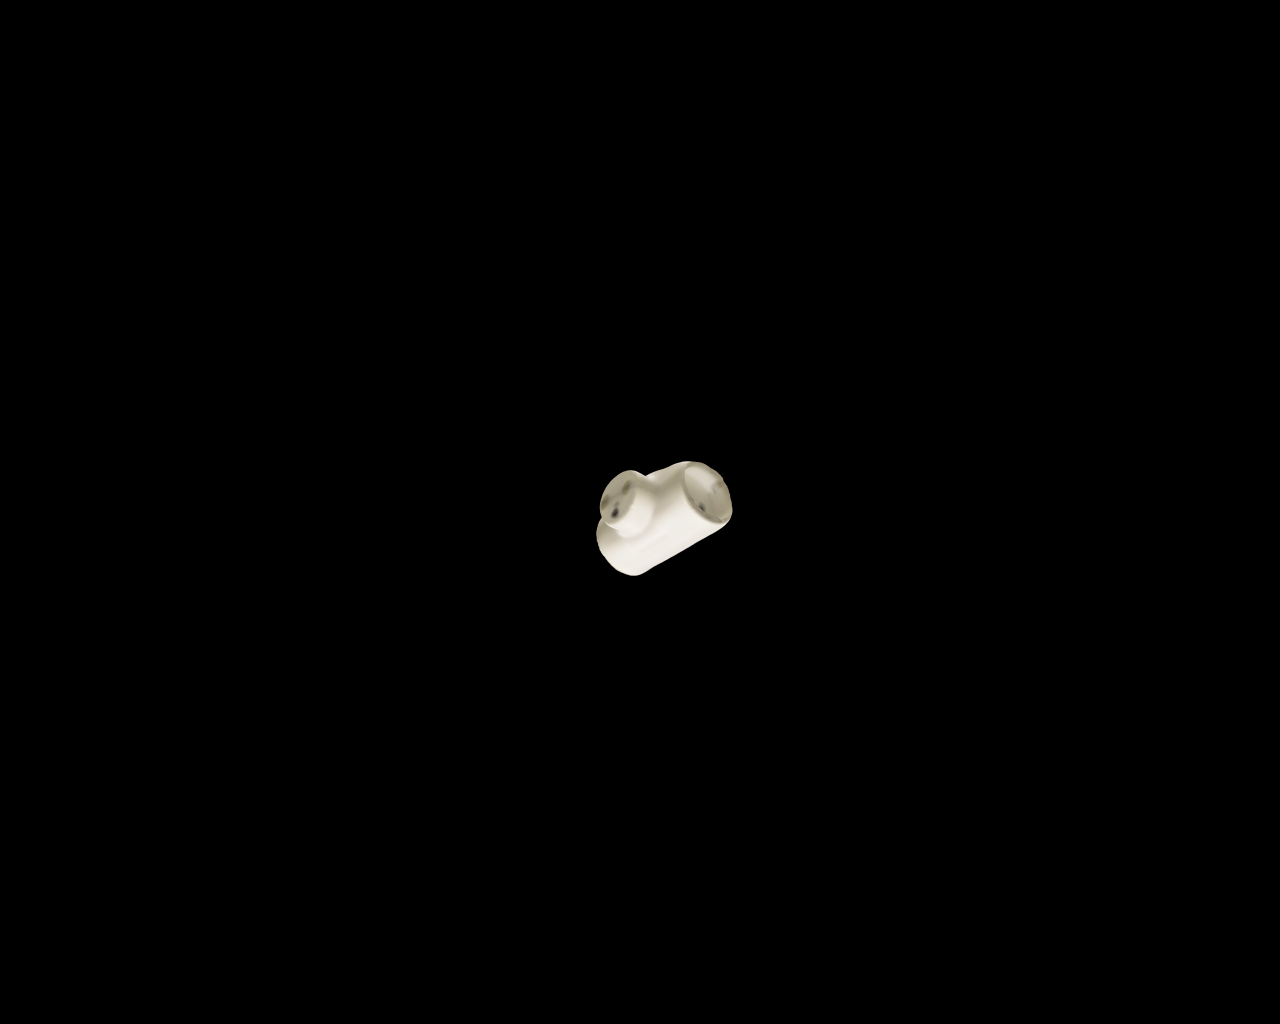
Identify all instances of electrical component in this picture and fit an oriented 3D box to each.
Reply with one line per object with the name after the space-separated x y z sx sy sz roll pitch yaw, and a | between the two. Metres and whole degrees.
0.001 -0.003 0.650 0.079 0.043 0.077 27 -44 -33 | electrical component
